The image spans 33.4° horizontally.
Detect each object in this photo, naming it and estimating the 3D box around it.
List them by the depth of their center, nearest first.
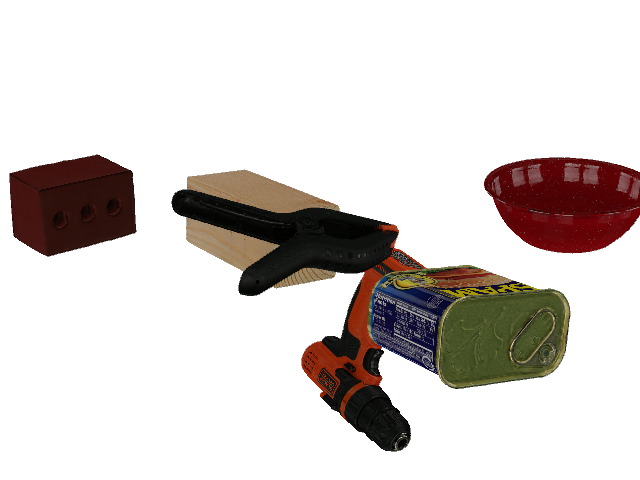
[{"bbox_3d":[0.092,0.051,0.682,0.101,0.057,0.084,-3,13,-31],"label":"can of meat"},{"bbox_3d":[-0.186,-0.028,0.801,0.078,0.053,0.051,-18,30,-36],"label":"foam brick"},{"bbox_3d":[-0.015,0.004,0.962,0.209,0.036,0.165,4,28,-26],"label":"clamp"},{"bbox_3d":[0.239,-0.030,1.034,0.162,0.055,0.162,-2,23,1],"label":"bowl"},{"bbox_3d":[0.064,0.111,1.155,0.057,0.188,0.185,13,17,-40],"label":"power drill"},{"bbox_3d":[-0.075,-0.018,1.296,0.090,0.090,0.206,-9,20,-34],"label":"wood block"}]
